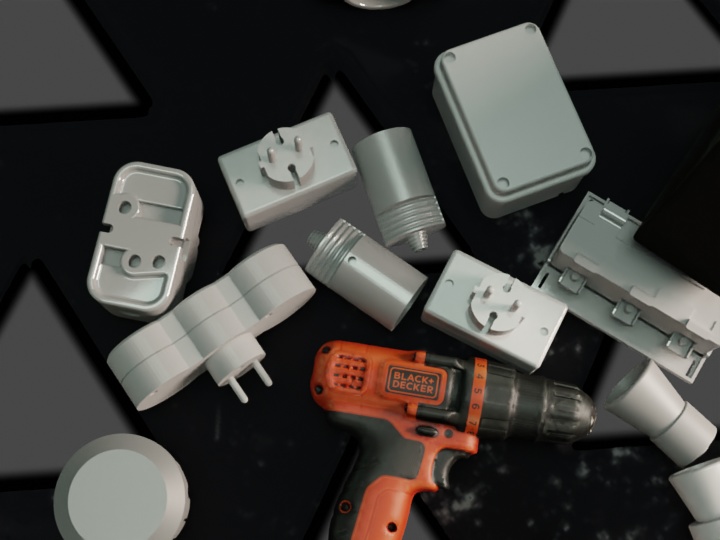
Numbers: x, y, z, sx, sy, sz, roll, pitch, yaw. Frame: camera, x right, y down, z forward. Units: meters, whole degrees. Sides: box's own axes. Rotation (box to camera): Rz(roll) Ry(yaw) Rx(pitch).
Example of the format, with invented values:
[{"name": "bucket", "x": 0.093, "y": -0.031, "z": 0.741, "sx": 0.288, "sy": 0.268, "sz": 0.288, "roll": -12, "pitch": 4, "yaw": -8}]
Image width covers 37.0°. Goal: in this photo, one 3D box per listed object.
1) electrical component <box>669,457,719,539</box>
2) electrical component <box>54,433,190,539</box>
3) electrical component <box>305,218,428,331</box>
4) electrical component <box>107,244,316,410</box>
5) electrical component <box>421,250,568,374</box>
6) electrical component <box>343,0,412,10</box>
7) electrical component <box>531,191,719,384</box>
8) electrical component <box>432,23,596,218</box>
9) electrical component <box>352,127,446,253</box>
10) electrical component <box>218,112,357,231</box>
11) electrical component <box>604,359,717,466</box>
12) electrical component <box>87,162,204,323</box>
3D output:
[{"name": "electrical component", "x": 0.227, "y": 0.150, "z": 0.682, "sx": 0.045, "sy": 0.045, "sz": 0.055, "roll": -19, "pitch": 78, "yaw": -5}, {"name": "electrical component", "x": -0.147, "y": 0.145, "z": 0.676, "sx": 0.080, "sy": 0.051, "sz": 0.080, "roll": 0, "pitch": 77, "yaw": 0}, {"name": "electrical component", "x": 0.000, "y": 0.000, "z": 0.716, "sx": 0.081, "sy": 0.043, "sz": 0.043, "roll": 34, "pitch": 79, "yaw": 7}, {"name": "electrical component", "x": -0.086, "y": 0.050, "z": 0.698, "sx": 0.138, "sy": 0.052, "sz": 0.073, "roll": -34, "pitch": 80, "yaw": -8}, {"name": "electrical component", "x": 0.088, "y": 0.024, "z": 0.694, "sx": 0.083, "sy": 0.075, "sz": 0.047, "roll": 27, "pitch": 78, "yaw": 6}, {"name": "electrical component", "x": 0.012, "y": -0.224, "z": 0.763, "sx": 0.095, "sy": 0.053, "sz": 0.059, "roll": -2, "pitch": 77, "yaw": -1}, {"name": "electrical component", "x": 0.186, "y": 0.008, "z": 0.706, "sx": 0.121, "sy": 0.063, "sz": 0.078, "roll": 31, "pitch": 78, "yaw": 6}, {"name": "electrical component", "x": 0.103, "y": -0.102, "z": 0.734, "sx": 0.078, "sy": 0.057, "sz": 0.113, "roll": -20, "pitch": 78, "yaw": -5}, {"name": "electrical component", "x": 0.028, "y": -0.051, "z": 0.728, "sx": 0.043, "sy": 0.043, "sz": 0.081, "roll": -18, "pitch": 78, "yaw": -5}, {"name": "electrical component", "x": -0.048, "y": -0.071, "z": 0.715, "sx": 0.083, "sy": 0.075, "sz": 0.047, "roll": -23, "pitch": 78, "yaw": -6}, {"name": "electrical component", "x": 0.197, "y": 0.095, "z": 0.697, "sx": 0.065, "sy": 0.044, "sz": 0.044, "roll": 43, "pitch": 80, "yaw": 4}, {"name": "electrical component", "x": -0.139, "y": -0.016, "z": 0.709, "sx": 0.054, "sy": 0.059, "sz": 0.095, "roll": 11, "pitch": 77, "yaw": 2}]
